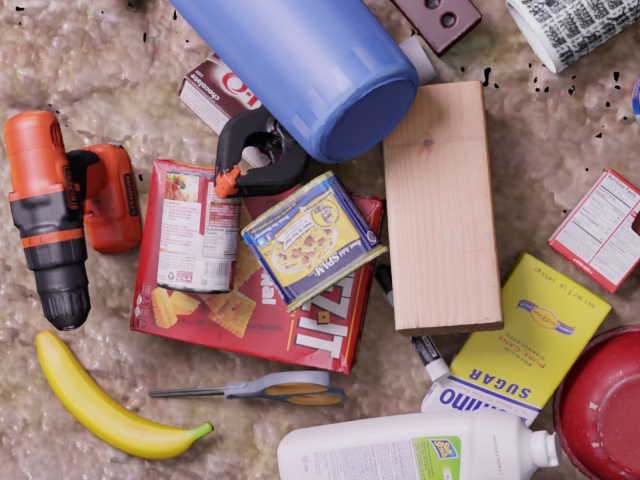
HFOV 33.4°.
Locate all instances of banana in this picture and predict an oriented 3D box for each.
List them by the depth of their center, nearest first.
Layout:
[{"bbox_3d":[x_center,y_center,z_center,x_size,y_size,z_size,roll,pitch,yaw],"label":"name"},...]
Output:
[{"bbox_3d":[-0.201,0.162,1.040,0.198,0.037,0.069,28,88,5],"label":"banana"}]

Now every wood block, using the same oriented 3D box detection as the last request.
[{"bbox_3d":[0.107,-0.024,0.928,0.091,0.090,0.206,-5,80,9],"label":"wood block"}]

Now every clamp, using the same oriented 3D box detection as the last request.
[{"bbox_3d":[-0.039,-0.097,0.917,0.120,0.171,0.039,45,139,13],"label":"clamp"}]

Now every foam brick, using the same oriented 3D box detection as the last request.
[{"bbox_3d":[0.102,-0.211,0.956,0.053,0.051,0.078,-40,88,8],"label":"foam brick"}]

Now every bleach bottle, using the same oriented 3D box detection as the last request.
[{"bbox_3d":[0.091,0.207,0.956,0.251,0.068,0.102,-11,96,23],"label":"bleach bottle"}]

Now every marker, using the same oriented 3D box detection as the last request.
[{"bbox_3d":[0.083,0.074,0.980,0.020,0.020,0.121,-32,68,9],"label":"marker"}]

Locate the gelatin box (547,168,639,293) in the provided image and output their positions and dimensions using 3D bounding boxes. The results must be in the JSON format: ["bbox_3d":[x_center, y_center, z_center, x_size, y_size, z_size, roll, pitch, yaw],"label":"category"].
[{"bbox_3d":[0.261,-0.009,0.962,0.073,0.030,0.089,38,98,4],"label":"gelatin box"}]

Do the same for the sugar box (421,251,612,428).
[{"bbox_3d":[0.177,0.107,0.975,0.093,0.048,0.176,32,97,5],"label":"sugar box"}]

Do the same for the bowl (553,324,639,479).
[{"bbox_3d":[0.293,0.159,0.959,0.162,0.055,0.162,1,95,9],"label":"bowl"}]

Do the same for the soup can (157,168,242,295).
[{"bbox_3d":[-0.103,-0.008,0.921,0.068,0.068,0.102,6,94,7],"label":"soup can"}]

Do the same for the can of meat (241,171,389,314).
[{"bbox_3d":[-0.006,0.001,0.917,0.102,0.057,0.084,-33,87,6],"label":"can of meat"}]

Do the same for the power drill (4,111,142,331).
[{"bbox_3d":[-0.213,-0.019,0.949,0.057,0.187,0.184,-9,92,7],"label":"power drill"}]

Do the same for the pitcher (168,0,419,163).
[{"bbox_3d":[-0.023,-0.183,0.889,0.149,0.145,0.243,-33,68,-14],"label":"pitcher"}]

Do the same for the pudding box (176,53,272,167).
[{"bbox_3d":[-0.059,-0.125,0.970,0.113,0.039,0.089,41,55,5],"label":"pudding box"}]

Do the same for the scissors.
[{"bbox_3d":[-0.062,0.148,1.020,0.202,0.096,0.016,-13,63,37],"label":"scissors"}]

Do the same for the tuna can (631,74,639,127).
[{"bbox_3d":[0.321,-0.125,0.941,0.086,0.033,0.086,1,95,8],"label":"tuna can"}]

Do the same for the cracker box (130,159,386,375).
[{"bbox_3d":[-0.059,0.022,0.988,0.214,0.072,0.164,11,96,7],"label":"cracker box"}]
